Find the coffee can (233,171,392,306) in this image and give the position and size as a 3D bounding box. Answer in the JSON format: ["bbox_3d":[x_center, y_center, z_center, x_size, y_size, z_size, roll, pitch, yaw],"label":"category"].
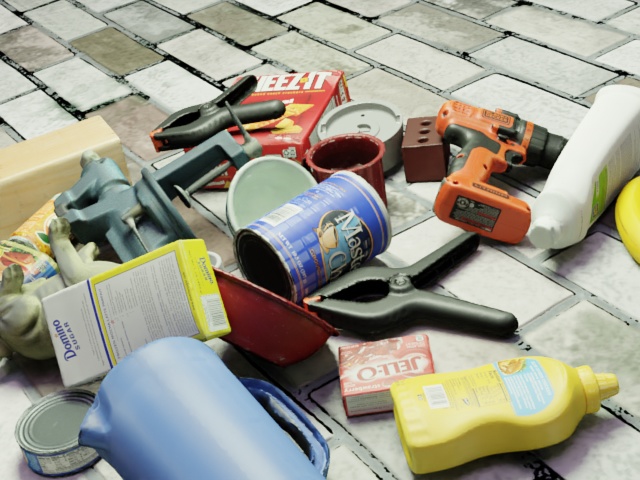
[{"bbox_3d":[-0.008,0.001,1.142,0.140,0.103,0.103,-32,38,-29],"label":"coffee can"}]

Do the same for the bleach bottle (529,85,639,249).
[{"bbox_3d":[0.292,-0.073,1.168,0.068,0.102,0.250,12,37,32],"label":"bleach bottle"}]

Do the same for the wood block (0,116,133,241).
[{"bbox_3d":[-0.357,-0.075,1.373,0.205,0.090,0.091,-22,35,-18],"label":"wood block"}]

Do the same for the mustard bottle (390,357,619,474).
[{"bbox_3d":[0.161,0.142,0.917,0.191,0.058,0.096,-12,27,-1],"label":"mustard bottle"}]

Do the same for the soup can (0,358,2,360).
[{"bbox_3d":[-0.379,0.087,1.117,0.068,0.102,0.068,-8,33,5],"label":"soup can"}]

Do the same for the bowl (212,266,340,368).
[{"bbox_3d":[-0.064,0.080,1.030,0.162,0.162,0.055,19,79,37],"label":"bowl"}]

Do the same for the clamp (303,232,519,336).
[{"bbox_3d":[0.090,0.060,1.085,0.210,0.036,0.164,-13,33,-8],"label":"clamp"}]

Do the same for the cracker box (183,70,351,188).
[{"bbox_3d":[-0.065,-0.150,1.418,0.164,0.072,0.213,0,34,19],"label":"cracker box"}]

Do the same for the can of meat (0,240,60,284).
[{"bbox_3d":[-0.347,0.052,1.189,0.102,0.057,0.083,17,52,34],"label":"can of meat"}]

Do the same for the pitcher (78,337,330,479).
[{"bbox_3d":[-0.068,0.188,0.860,0.149,0.145,0.243,-46,45,-8],"label":"pitcher"}]

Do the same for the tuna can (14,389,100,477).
[{"bbox_3d":[-0.238,0.180,0.997,0.086,0.034,0.086,-8,33,5],"label":"tuna can"}]

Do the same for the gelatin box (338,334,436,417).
[{"bbox_3d":[0.063,0.125,0.997,0.089,0.030,0.073,-9,33,3],"label":"gelatin box"}]

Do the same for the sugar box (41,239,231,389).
[{"bbox_3d":[-0.174,0.070,0.994,0.176,0.093,0.048,-21,-9,30],"label":"sugar box"}]

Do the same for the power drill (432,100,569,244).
[{"bbox_3d":[0.211,-0.078,1.219,0.184,0.057,0.187,17,41,4],"label":"power drill"}]

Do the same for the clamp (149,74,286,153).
[{"bbox_3d":[-0.135,-0.161,1.355,0.171,0.039,0.120,-18,27,-5],"label":"clamp"}]

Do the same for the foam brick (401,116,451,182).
[{"bbox_3d":[0.132,-0.113,1.325,0.053,0.051,0.078,-3,33,12],"label":"foam brick"}]

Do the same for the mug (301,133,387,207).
[{"bbox_3d":[0.026,-0.072,1.263,0.117,0.081,0.093,15,41,34],"label":"mug"}]

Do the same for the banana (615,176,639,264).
[{"bbox_3d":[0.348,-0.014,1.128,0.069,0.037,0.198,4,33,-8],"label":"banana"}]
